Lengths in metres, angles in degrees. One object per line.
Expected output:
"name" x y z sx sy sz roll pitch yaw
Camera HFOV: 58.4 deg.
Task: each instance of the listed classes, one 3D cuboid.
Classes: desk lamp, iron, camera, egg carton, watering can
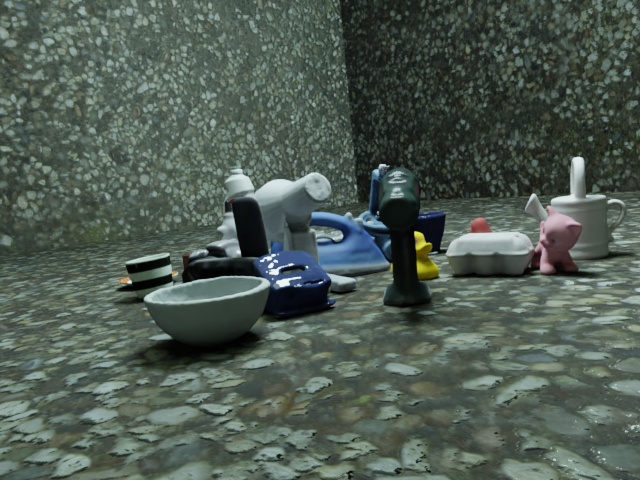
"desk lamp" -0.033 -0.014 1.059 0.118 0.213 0.202 -10 8 -34
"iron" 0.011 0.004 1.186 0.258 0.141 0.118 -6 6 0
"camera" -0.213 0.054 1.121 0.142 0.101 0.137 -2 8 33
"egg carton" 0.313 0.025 1.054 0.149 0.069 0.107 -2 7 29
"watering can" 0.496 -0.063 1.117 0.173 0.194 0.101 -6 6 0

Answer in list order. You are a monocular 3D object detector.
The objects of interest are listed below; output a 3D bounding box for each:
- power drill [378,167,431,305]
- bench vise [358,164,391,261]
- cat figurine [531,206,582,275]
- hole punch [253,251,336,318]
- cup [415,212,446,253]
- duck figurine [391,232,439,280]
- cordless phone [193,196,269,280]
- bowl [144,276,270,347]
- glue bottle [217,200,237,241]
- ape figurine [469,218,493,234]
"power drill" 0.130 -0.011 0.906 0.075 0.208 0.230 -5 6 9
"bench vise" 0.129 -0.066 1.359 0.122 0.220 0.206 -9 7 -29
"cat figurine" 0.410 -0.003 0.999 0.067 0.118 0.128 -5 6 4
"hole punch" -0.041 0.066 0.904 0.109 0.091 0.100 -9 7 -27
"cup" 0.247 -0.016 1.373 0.092 0.095 0.117 -11 8 -39
"duck figurine" 0.176 0.027 1.084 0.078 0.086 0.104 -10 7 -31
"cordless phone" -0.150 0.019 0.993 0.147 0.185 0.094 -4 7 18
"bowl" -0.146 0.100 0.768 0.167 0.075 0.167 -6 6 1
"glue bottle" -0.205 -0.005 1.316 0.078 0.173 0.037 -9 7 -29
"ape figurine" 0.328 0.000 1.163 0.078 0.092 0.076 -8 7 -16
